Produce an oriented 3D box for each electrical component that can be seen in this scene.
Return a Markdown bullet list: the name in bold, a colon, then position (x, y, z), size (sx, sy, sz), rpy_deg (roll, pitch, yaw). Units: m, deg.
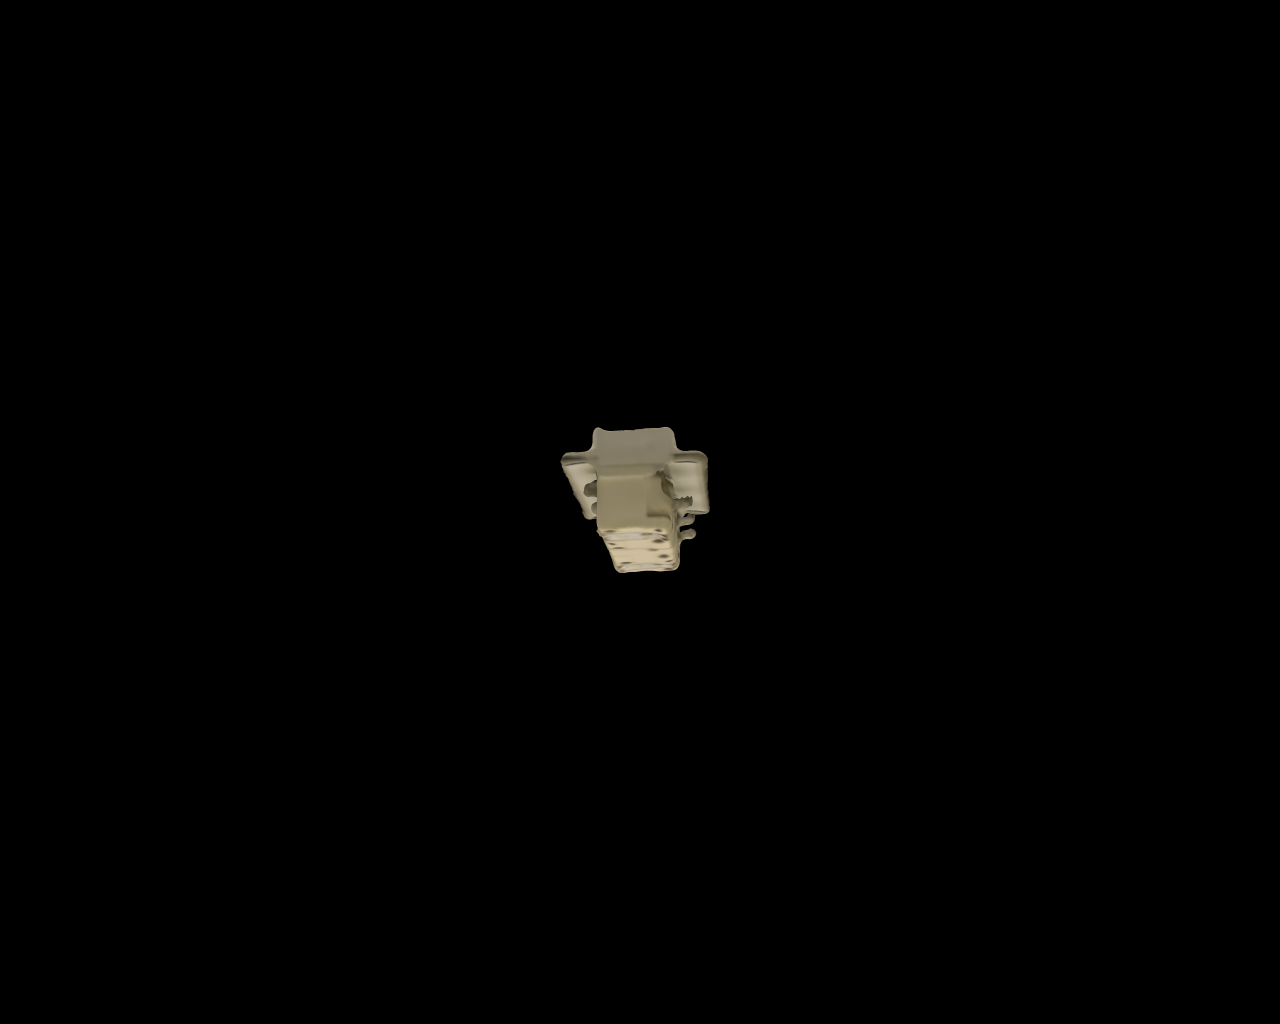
- **electrical component**: position (0.001, -0.003, 0.650), size (0.079, 0.063, 0.121), rpy_deg (-1, -15, 4)
